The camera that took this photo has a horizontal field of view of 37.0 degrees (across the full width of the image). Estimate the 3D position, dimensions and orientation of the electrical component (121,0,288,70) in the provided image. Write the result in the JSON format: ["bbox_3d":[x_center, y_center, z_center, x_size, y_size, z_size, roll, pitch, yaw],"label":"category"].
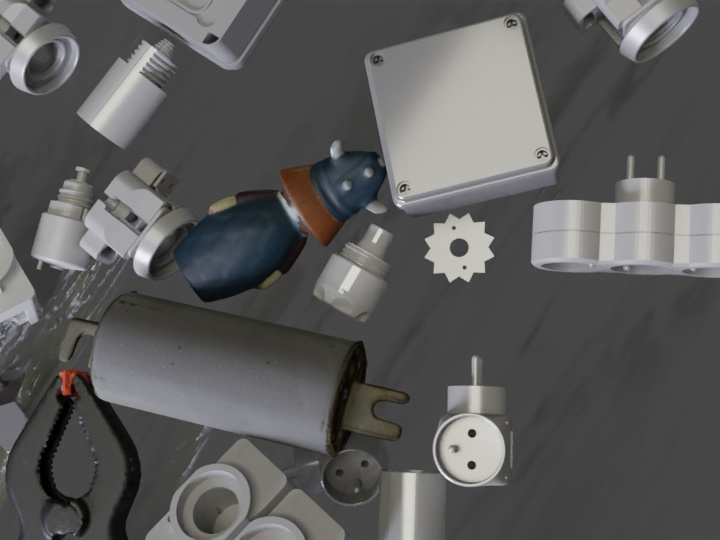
[{"bbox_3d":[-0.116,-0.203,0.766,0.113,0.057,0.078,34,90,15],"label":"electrical component"}]

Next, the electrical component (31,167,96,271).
[{"bbox_3d":[-0.208,-0.035,0.770,0.040,0.040,0.078,13,85,14],"label":"electrical component"}]

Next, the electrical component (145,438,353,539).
[{"bbox_3d":[-0.098,0.207,0.660,0.186,0.060,0.105,-46,54,-12],"label":"electrical component"}]

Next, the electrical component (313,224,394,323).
[{"bbox_3d":[0.000,0.000,0.717,0.043,0.043,0.062,29,88,15],"label":"electrical component"}]

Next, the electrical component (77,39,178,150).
[{"bbox_3d":[-0.161,-0.131,0.773,0.043,0.043,0.081,39,91,15],"label":"electrical component"}]

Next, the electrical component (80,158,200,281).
[{"bbox_3d":[-0.148,-0.030,0.748,0.057,0.058,0.078,38,91,18],"label":"electrical component"}]

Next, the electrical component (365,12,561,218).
[{"bbox_3d":[0.068,-0.100,0.710,0.109,0.056,0.108,-13,79,11],"label":"electrical component"}]

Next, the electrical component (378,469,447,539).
[{"bbox_3d":[0.033,0.169,0.685,0.043,0.043,0.081,0,82,13],"label":"electrical component"}]

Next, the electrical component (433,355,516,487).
[{"bbox_3d":[0.073,0.093,0.669,0.043,0.077,0.079,0,81,13],"label":"electrical component"}]

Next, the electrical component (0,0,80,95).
[{"bbox_3d":[-0.245,-0.165,0.790,0.057,0.058,0.078,40,91,18],"label":"electrical component"}]

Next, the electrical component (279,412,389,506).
[{"bbox_3d":[-0.022,0.137,0.772,0.079,0.077,0.043,-20,105,6],"label":"electrical component"}]

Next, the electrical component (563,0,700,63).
[{"bbox_3d":[0.181,-0.172,0.695,0.078,0.058,0.057,-37,73,5],"label":"electrical component"}]

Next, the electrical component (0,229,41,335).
[{"bbox_3d":[-0.271,0.000,0.763,0.050,0.055,0.089,-29,75,-20],"label":"electrical component"}]

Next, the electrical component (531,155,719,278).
[{"bbox_3d":[0.179,-0.037,0.678,0.138,0.052,0.073,2,82,13],"label":"electrical component"}]
